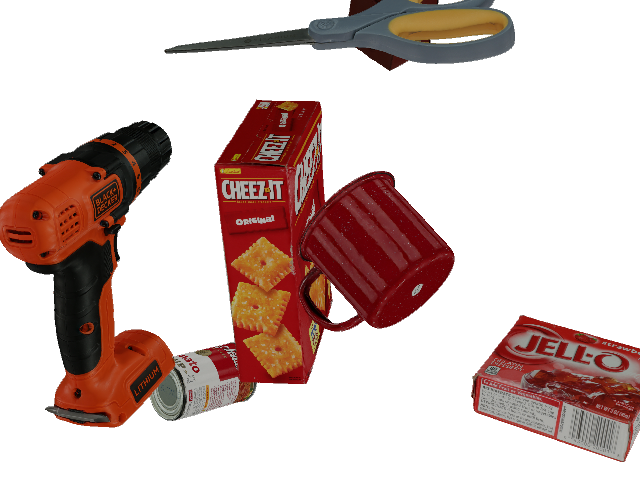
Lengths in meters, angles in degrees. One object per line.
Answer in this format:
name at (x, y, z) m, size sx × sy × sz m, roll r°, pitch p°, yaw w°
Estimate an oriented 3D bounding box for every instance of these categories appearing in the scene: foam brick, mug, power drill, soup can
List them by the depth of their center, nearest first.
power drill at (-0.150, 0.022, 0.757) m, size 0.057 × 0.188 × 0.184 m, roll 4°, pitch 25°, yaw 22°
mug at (0.035, 0.018, 0.785) m, size 0.117 × 0.081 × 0.093 m, roll -43°, pitch -22°, yaw 5°
foam brick at (0.058, -0.186, 0.849) m, size 0.053 × 0.078 × 0.051 m, roll 38°, pitch 56°, yaw 23°
soup can at (-0.130, 0.154, 1.168) m, size 0.102 × 0.068 × 0.069 m, roll -9°, pitch 6°, yaw -43°

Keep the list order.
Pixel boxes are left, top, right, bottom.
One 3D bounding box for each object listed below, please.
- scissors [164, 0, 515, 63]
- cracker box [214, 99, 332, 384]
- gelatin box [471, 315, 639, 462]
scissors at (0.016, -0.132, 0.631) m, size 0.202 × 0.016 × 0.096 m, roll 6°, pitch 42°, yaw 19°
cracker box at (-0.035, -0.002, 0.974) m, size 0.072 × 0.214 × 0.164 m, roll 1°, pitch 27°, yaw 9°
gelatin box at (0.139, 0.079, 0.598) m, size 0.089 × 0.030 × 0.073 m, roll 16°, pitch 31°, yaw 26°
